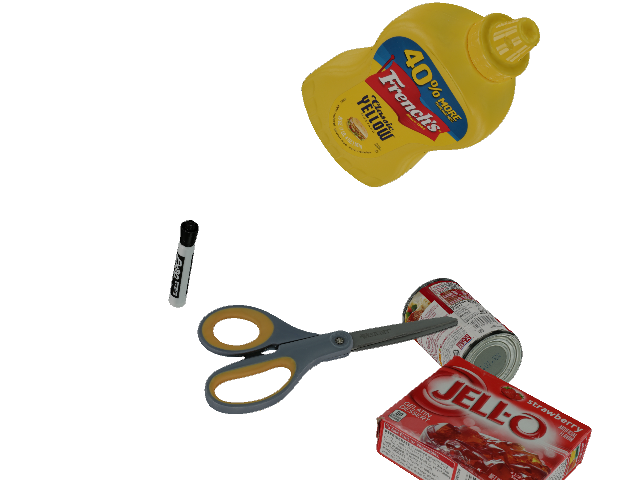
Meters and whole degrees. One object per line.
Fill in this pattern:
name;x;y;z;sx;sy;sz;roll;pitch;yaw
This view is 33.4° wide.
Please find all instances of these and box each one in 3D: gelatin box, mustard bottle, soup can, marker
gelatin box;0.085;0.105;0.566;0.089;0.030;0.073;28;40;31
mustard bottle;0.070;-0.102;0.700;0.058;0.096;0.192;-40;10;-35
soup can;0.129;0.087;0.973;0.068;0.068;0.102;0;26;-28
marker;-0.146;0.025;1.137;0.020;0.121;0.020;9;43;-8

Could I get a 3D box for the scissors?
scissors;-0.003;0.066;0.795;0.201;0.096;0.016;-23;-32;-25
